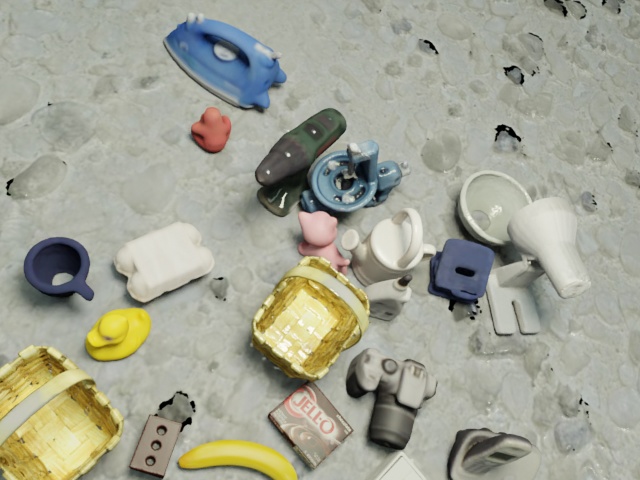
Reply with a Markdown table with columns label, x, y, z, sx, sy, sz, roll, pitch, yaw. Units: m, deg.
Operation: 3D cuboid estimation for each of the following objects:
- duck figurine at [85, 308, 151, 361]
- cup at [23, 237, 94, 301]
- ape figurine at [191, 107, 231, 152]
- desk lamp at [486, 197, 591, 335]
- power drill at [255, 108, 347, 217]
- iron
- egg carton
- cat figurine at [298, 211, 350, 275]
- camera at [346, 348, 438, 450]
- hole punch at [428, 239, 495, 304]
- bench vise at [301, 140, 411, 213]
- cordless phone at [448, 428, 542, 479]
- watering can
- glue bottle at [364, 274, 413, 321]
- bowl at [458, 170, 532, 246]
| label | x | y | z | sx | sy | sz | roll | pitch | yaw |
| --- | --- | --- | --- | --- | --- | --- | --- | --- | --- |
| duck figurine | -0.312 | 0.138 | 0.886 | 0.105 | 0.086 | 0.077 | -29 | 78 | -25 |
| cup | -0.392 | 0.061 | 0.891 | 0.117 | 0.095 | 0.092 | 41 | 62 | 4 |
| ape figurine | -0.201 | -0.214 | 1.072 | 0.078 | 0.092 | 0.076 | -2 | 67 | -17 |
| desk lamp | 0.406 | 0.052 | 1.067 | 0.118 | 0.213 | 0.203 | 0 | 67 | -16 |
| power drill | -0.047 | -0.129 | 1.015 | 0.075 | 0.208 | 0.230 | 40 | 62 | 3 |
| iron | -0.189 | -0.372 | 1.117 | 0.258 | 0.141 | 0.119 | 28 | 62 | -3 |
| egg carton | -0.259 | 0.035 | 0.957 | 0.150 | 0.069 | 0.107 | -27 | 77 | -25 |
| cat figurine | 0.009 | 0.004 | 1.024 | 0.067 | 0.117 | 0.127 | -30 | 78 | -26 |
| camera | 0.116 | 0.266 | 0.950 | 0.143 | 0.100 | 0.137 | 22 | 62 | -6 |
| hole punch | 0.271 | 0.061 | 1.093 | 0.109 | 0.091 | 0.101 | 15 | 64 | -10 |
| bench vise | 0.076 | -0.134 | 1.047 | 0.208 | 0.219 | 0.121 | -34 | 79 | -26 |
| cordless phone | 0.304 | 0.353 | 0.920 | 0.148 | 0.185 | 0.094 | 14 | 64 | -10 |
| watering can | 0.124 | 0.014 | 1.011 | 0.173 | 0.194 | 0.101 | -17 | 73 | -22 |
| glue bottle | 0.122 | 0.093 | 0.987 | 0.078 | 0.173 | 0.037 | 19 | 63 | -7 |
| bowl | 0.349 | -0.056 | 1.177 | 0.168 | 0.074 | 0.167 | 6 | 65 | -14 |
